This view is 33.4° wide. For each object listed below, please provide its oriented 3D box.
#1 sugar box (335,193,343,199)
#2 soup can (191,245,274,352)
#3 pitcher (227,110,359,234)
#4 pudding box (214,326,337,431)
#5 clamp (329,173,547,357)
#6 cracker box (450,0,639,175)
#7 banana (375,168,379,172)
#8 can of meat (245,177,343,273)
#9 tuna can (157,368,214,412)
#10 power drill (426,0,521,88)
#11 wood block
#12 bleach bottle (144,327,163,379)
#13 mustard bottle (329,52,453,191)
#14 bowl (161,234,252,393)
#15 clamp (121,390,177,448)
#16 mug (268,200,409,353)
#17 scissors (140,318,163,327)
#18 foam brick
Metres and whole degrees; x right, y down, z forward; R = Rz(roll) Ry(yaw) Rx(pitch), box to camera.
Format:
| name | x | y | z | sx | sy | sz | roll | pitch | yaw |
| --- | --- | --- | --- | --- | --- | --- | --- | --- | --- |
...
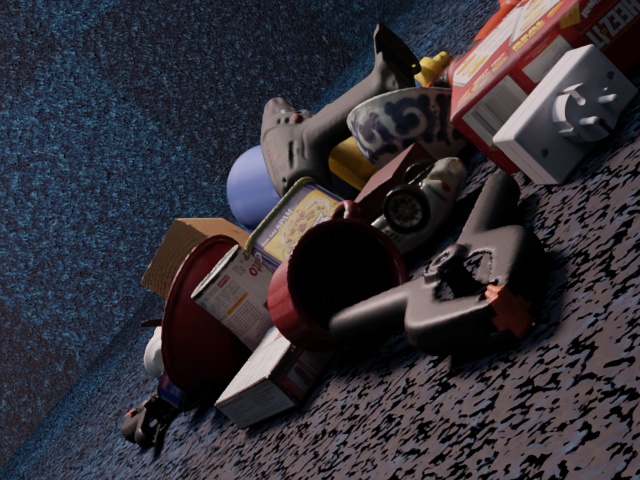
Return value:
| name | x | y | z | sx | sy | sz | roll | pitch | yaw |
| --- | --- | --- | --- | --- | --- | --- | --- | --- | --- |
| sugar box | -0.025 | 0.015 | 1.212 | 0.093 | 0.048 | 0.176 | -53 | 11 | -27 |
| soup can | -0.059 | 0.062 | 0.975 | 0.068 | 0.102 | 0.068 | -47 | 7 | 8 |
| pitcher | -0.032 | -0.083 | 1.401 | 0.145 | 0.149 | 0.243 | -31 | 7 | -16 |
| pudding box | -0.030 | 0.102 | 0.870 | 0.090 | 0.039 | 0.114 | -54 | 9 | -32 |
| clamp | 0.090 | 0.017 | 0.649 | 0.164 | 0.036 | 0.210 | -44 | 11 | -8 |
| cracker box | 0.184 | -0.151 | 0.834 | 0.164 | 0.072 | 0.213 | -44 | 8 | 19 |
| banana | 0.115 | -0.110 | 1.122 | 0.198 | 0.037 | 0.069 | -39 | 31 | 53 |
| can of meat | -0.007 | 0.001 | 1.018 | 0.084 | 0.057 | 0.102 | 32 | 77 | 40 |
| tuna can | -0.134 | 0.138 | 1.128 | 0.086 | 0.034 | 0.086 | -53 | -17 | -24 |
| power drill | 0.193 | -0.218 | 1.131 | 0.187 | 0.057 | 0.185 | -50 | 8 | -17 |
| wood block | -0.130 | 0.031 | 1.301 | 0.090 | 0.091 | 0.206 | -61 | -8 | 6 |
| bleach bottle | -0.169 | 0.124 | 1.276 | 0.102 | 0.068 | 0.251 | -43 | 2 | 5 |
| mustard bottle | 0.089 | -0.147 | 1.255 | 0.191 | 0.058 | 0.096 | -48 | 48 | -7 |
| bowl | -0.090 | 0.078 | 1.056 | 0.161 | 0.055 | 0.162 | -38 | -46 | -55 |
| clamp | -0.180 | 0.190 | 1.228 | 0.120 | 0.039 | 0.172 | -40 | 8 | -22 |
| mug | 0.010 | 0.027 | 0.797 | 0.082 | 0.093 | 0.117 | 140 | 139 | -67 |
| scissors | -0.104 | 0.075 | 1.139 | 0.096 | 0.016 | 0.201 | -30 | -17 | 15 |
| foam brick | 0.073 | -0.040 | 0.946 | 0.051 | 0.053 | 0.078 | -53 | 10 | -35 |
